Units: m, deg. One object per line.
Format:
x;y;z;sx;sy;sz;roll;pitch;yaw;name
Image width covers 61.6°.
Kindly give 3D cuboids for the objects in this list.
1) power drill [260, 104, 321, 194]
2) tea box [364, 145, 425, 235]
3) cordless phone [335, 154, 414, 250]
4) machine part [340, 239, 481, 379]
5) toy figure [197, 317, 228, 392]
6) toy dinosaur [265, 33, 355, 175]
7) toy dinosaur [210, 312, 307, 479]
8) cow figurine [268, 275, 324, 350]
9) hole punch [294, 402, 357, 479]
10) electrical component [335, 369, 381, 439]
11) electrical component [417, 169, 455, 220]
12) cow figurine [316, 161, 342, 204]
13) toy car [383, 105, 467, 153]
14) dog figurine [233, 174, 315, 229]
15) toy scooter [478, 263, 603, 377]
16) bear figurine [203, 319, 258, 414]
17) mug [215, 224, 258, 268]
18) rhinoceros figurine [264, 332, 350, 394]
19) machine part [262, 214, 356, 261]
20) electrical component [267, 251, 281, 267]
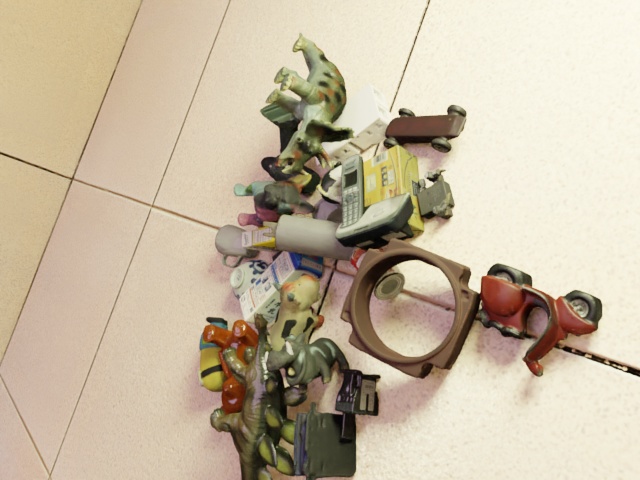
-0.091;-0.220;1.292;0.232;0.086;0.207;40;141;42;power drill
0.143;-0.087;1.058;0.098;0.068;0.169;-21;60;41;tea box
0.097;-0.082;0.983;0.147;0.088;0.184;-20;64;41;cordless phone
0.149;0.112;0.899;0.201;0.087;0.201;24;90;27;machine part
-0.253;0.278;1.311;0.089;0.082;0.180;-23;55;42;toy figure
-0.003;-0.318;1.172;0.131;0.192;0.405;-37;28;44;toy dinosaur
-0.123;0.374;1.064;0.199;0.105;0.470;13;103;45;toy dinosaur
-0.059;0.161;1.119;0.086;0.127;0.194;34;101;45;cow figurine
-0.004;0.373;0.982;0.092;0.115;0.142;-22;57;49;hole punch
0.066;0.295;0.966;0.048;0.074;0.119;-13;60;45;electrical component
0.214;-0.083;0.997;0.078;0.045;0.102;-22;58;38;electrical component
0.043;-0.125;1.131;0.098;0.068;0.167;-9;23;7;cow figurine
0.207;-0.215;1.059;0.202;0.053;0.089;14;73;52;toy car
-0.083;-0.088;1.220;0.219;0.191;0.108;-7;84;41;dog figurine
0.305;0.118;0.791;0.184;0.075;0.135;24;92;45;toy scooter
-0.194;0.294;1.206;0.120;0.131;0.196;-10;58;23;bear figurine
-0.212;0.019;1.383;0.107;0.080;0.109;11;76;40;mug
-0.023;0.225;1.012;0.073;0.190;0.112;-31;71;31;rhinoceros figurine
-0.002;-0.003;1.101;0.243;0.079;0.079;9;77;10;machine part
-0.090;0.059;1.278;0.094;0.021;0.063;-33;52;33;electrical component
